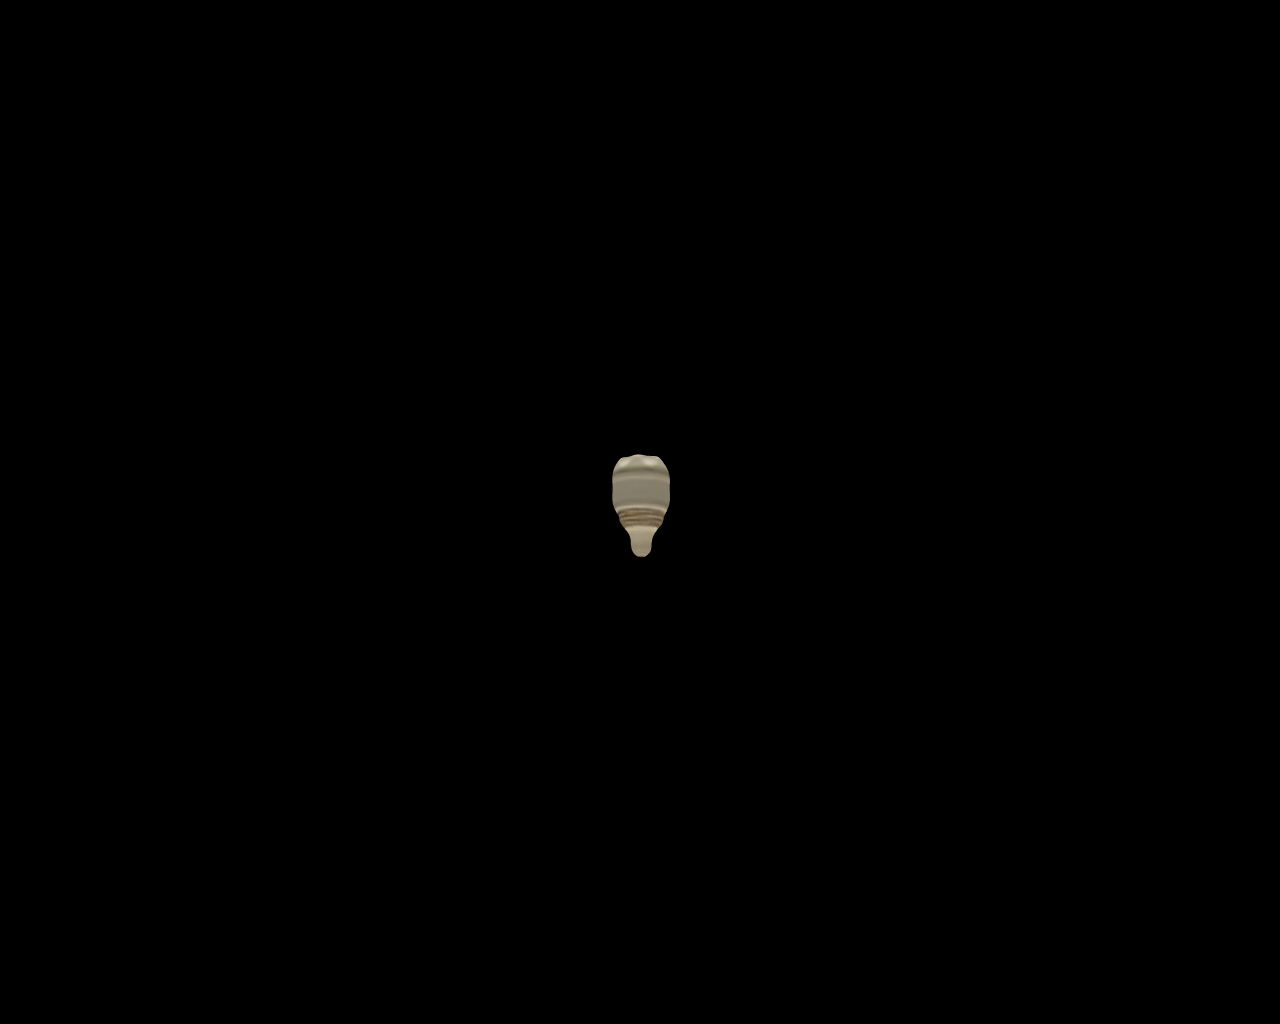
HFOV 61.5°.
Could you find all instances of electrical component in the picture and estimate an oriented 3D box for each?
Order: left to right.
[{"bbox_3d":[0.001,-0.003,0.650,0.035,0.061,0.035,0,-11,0],"label":"electrical component"}]
